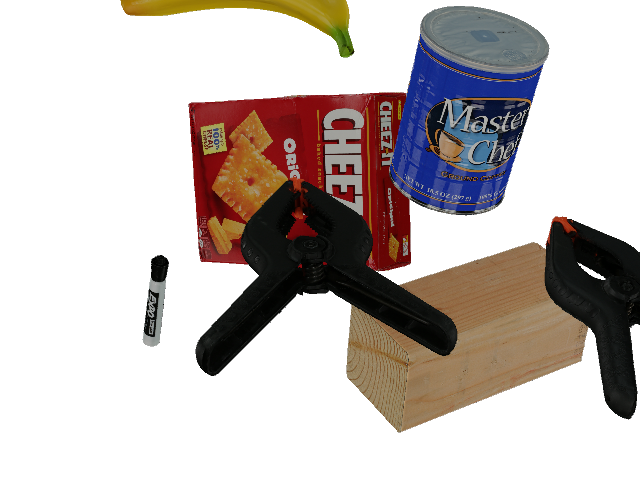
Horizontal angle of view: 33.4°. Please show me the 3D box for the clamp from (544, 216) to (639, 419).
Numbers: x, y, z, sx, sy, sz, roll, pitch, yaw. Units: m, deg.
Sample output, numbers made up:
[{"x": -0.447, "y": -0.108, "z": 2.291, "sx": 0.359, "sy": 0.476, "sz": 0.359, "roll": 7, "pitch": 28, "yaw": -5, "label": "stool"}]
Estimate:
[{"x": 0.219, "y": 0.045, "z": 0.736, "sx": 0.120, "sy": 0.039, "sz": 0.171, "roll": -3, "pitch": 45, "yaw": -20, "label": "clamp"}]

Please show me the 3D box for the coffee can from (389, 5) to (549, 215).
[{"x": 0.119, "y": -0.107, "z": 0.879, "sx": 0.102, "sy": 0.140, "sz": 0.103, "roll": 7, "pitch": 37, "yaw": -5, "label": "coffee can"}]

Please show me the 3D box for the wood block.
[{"x": 0.135, "y": 0.082, "z": 0.963, "sx": 0.205, "sy": 0.090, "sz": 0.091, "roll": -16, "pitch": 37, "yaw": -26, "label": "wood block"}]

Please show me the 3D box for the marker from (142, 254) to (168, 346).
[{"x": -0.179, "y": 0.065, "z": 1.158, "sx": 0.020, "sy": 0.121, "sz": 0.020, "roll": 8, "pitch": 36, "yaw": -6, "label": "marker"}]

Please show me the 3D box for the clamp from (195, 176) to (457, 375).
[{"x": 0.004, "y": 0.020, "z": 0.739, "sx": 0.164, "sy": 0.036, "sz": 0.210, "roll": 0, "pitch": 33, "yaw": 0, "label": "clamp"}]

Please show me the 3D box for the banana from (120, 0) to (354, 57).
[{"x": -0.058, "y": -0.192, "z": 0.838, "sx": 0.198, "sy": 0.069, "sz": 0.037, "roll": 12, "pitch": -40, "yaw": 17, "label": "banana"}]

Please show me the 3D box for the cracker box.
[{"x": -0.023, "y": -0.057, "z": 1.032, "sx": 0.214, "sy": 0.164, "sz": 0.072, "roll": 2, "pitch": 9, "yaw": 33, "label": "cracker box"}]
